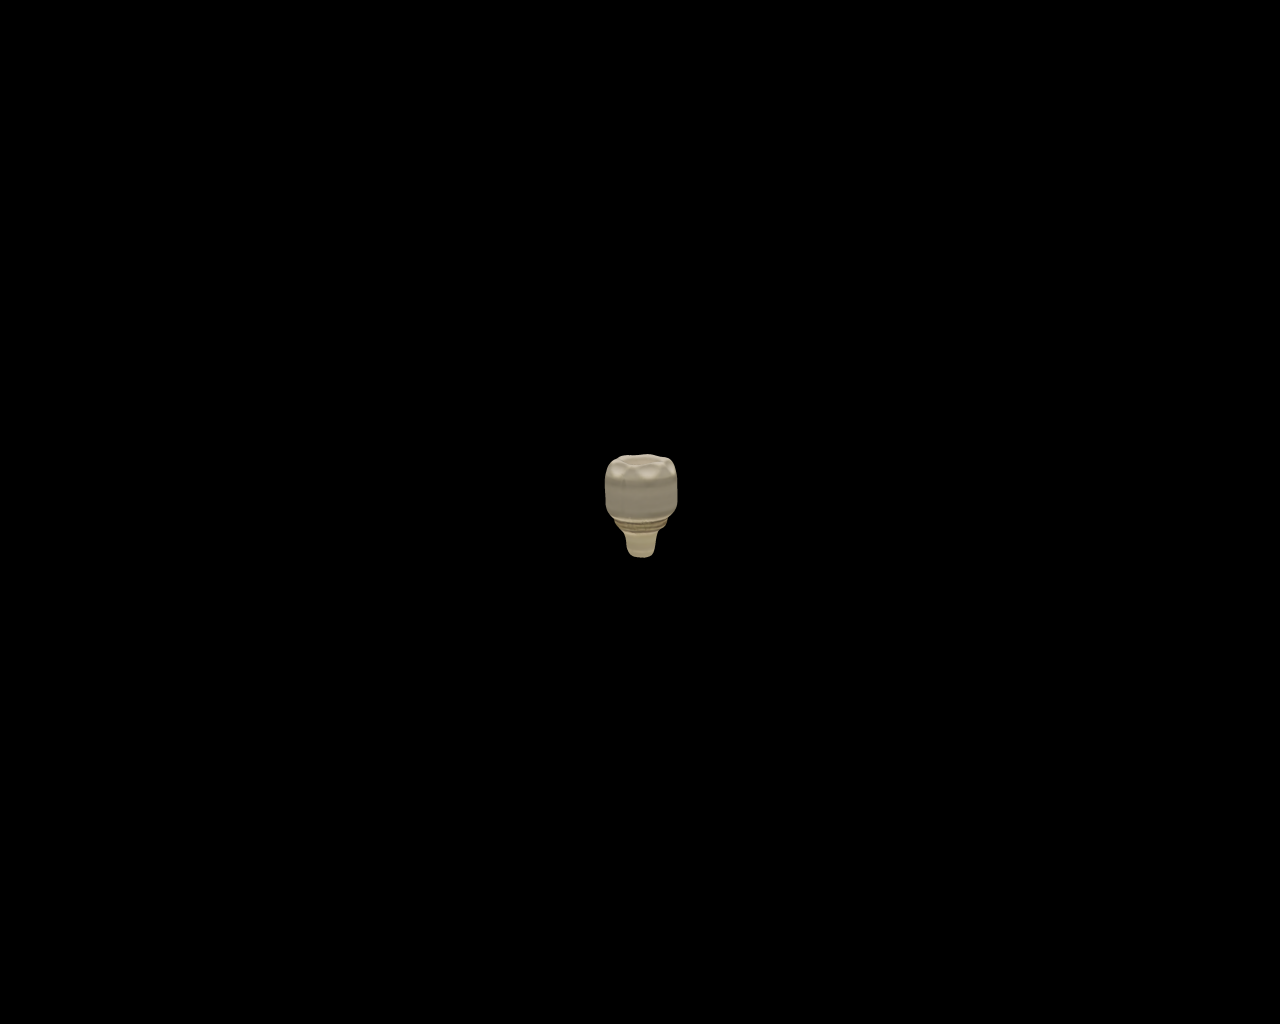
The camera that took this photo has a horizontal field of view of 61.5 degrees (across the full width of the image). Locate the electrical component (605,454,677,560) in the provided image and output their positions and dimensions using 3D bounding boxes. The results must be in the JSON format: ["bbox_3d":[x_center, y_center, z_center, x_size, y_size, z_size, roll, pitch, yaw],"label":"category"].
[{"bbox_3d":[0.001,-0.003,0.650,0.043,0.062,0.043,0,14,0],"label":"electrical component"}]
